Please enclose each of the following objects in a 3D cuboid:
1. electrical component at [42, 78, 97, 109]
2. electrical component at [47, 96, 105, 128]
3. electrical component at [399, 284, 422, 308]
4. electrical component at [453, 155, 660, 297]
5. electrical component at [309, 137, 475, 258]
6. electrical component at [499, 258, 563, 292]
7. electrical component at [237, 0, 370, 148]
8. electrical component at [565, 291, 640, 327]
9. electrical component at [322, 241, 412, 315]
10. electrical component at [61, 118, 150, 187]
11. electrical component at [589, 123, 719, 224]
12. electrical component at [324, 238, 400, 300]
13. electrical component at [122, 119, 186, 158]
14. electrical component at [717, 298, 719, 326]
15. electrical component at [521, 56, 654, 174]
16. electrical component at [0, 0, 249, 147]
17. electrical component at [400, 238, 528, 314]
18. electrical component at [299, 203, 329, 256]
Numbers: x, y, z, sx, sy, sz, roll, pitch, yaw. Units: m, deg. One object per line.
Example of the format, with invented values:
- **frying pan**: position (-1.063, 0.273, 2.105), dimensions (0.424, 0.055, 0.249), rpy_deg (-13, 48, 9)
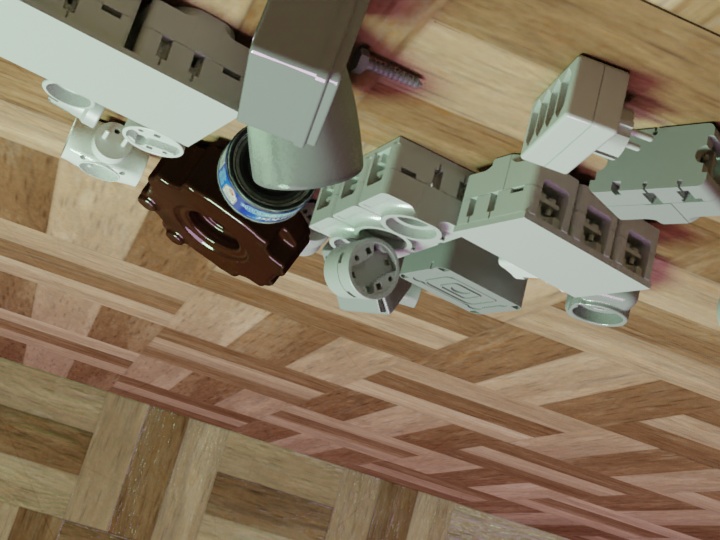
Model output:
- **electrical component**: position (-0.226, -0.165, 0.869), dimensions (0.045, 0.055, 0.045), rpy_deg (14, 162, 5)
- **electrical component**: position (-0.247, -0.153, 0.950), dimensions (0.046, 0.040, 0.040), rpy_deg (28, 159, -18)
- **electrical component**: position (0.032, 0.005, 1.181), dimensions (0.077, 0.044, 0.079), rpy_deg (17, 162, -3)
- **electrical component**: position (0.169, -0.036, 0.909), dimensions (0.150, 0.061, 0.089), rpy_deg (26, 160, -29)
- **electrical component**: position (0.028, -0.056, 0.970), dimensions (0.089, 0.061, 0.150), rpy_deg (23, 161, -22)
- **electrical component**: position (0.168, -0.014, 1.010), dimensions (0.064, 0.042, 0.081), rpy_deg (3, 158, 39)
- **electrical component**: position (-0.031, -0.147, 0.668), dimensions (0.056, 0.108, 0.108), rpy_deg (20, 162, -5)
- **electrical component**: position (0.231, 0.016, 1.019), dimensions (0.054, 0.059, 0.095), rpy_deg (15, 162, 3)
- **electrical component**: position (0.004, -0.005, 1.105), dimensions (0.062, 0.061, 0.096), rpy_deg (4, 129, 32)
- **electrical component**: position (-0.242, -0.119, 1.040), dimensions (0.077, 0.044, 0.079), rpy_deg (22, 162, -19)
- **electrical component**: position (0.223, -0.068, 0.784), dimensions (0.089, 0.050, 0.056), rpy_deg (-1, 156, 42)
- **electrical component**: position (0.000, 0.000, 0.969), dimensions (0.055, 0.055, 0.047), rpy_deg (26, 163, -29)
- **electrical component**: position (-0.173, -0.131, 0.938), dimensions (0.055, 0.047, 0.055), rpy_deg (14, 162, 5)
- **electrical component**: position (0.359, 0.035, 0.913), dimensions (0.099, 0.099, 0.064), rpy_deg (13, 156, 9)
- **electrical component**: position (0.165, -0.099, 0.745), dimensions (0.076, 0.047, 0.083), rpy_deg (18, 162, -8)
- **electrical component**: position (-0.182, -0.170, 0.806), dimensions (0.186, 0.060, 0.105), rpy_deg (25, 160, -26)
- **electrical component**: position (0.106, -0.004, 1.067), dimensions (0.113, 0.057, 0.078), rpy_deg (26, 160, -30)
- **electrical component**: position (-0.054, -0.042, 1.110), dimensions (0.045, 0.045, 0.055), rpy_deg (19, 162, -10)
